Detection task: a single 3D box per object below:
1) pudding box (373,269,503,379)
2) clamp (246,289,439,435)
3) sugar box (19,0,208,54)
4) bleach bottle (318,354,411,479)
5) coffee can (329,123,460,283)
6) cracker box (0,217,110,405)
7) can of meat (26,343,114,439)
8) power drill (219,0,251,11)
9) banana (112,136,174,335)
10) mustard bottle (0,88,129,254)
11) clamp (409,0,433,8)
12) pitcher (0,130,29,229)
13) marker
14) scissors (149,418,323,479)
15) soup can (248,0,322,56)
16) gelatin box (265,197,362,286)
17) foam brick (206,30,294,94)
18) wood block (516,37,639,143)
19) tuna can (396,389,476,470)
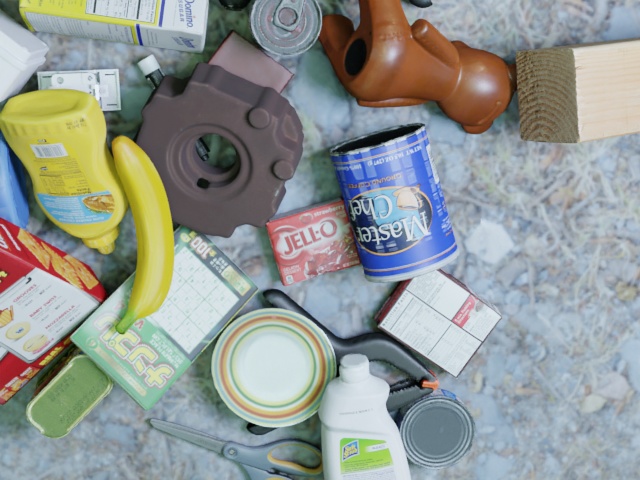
[{"bbox_3d":[0.128,0.084,1.162,0.113,0.039,0.090,35,97,-9],"label":"pudding box"},{"bbox_3d":[0.024,0.134,1.162,0.210,0.036,0.164,0,102,-1],"label":"clamp"},{"bbox_3d":[-0.198,-0.222,1.043,0.176,0.093,0.048,4,88,-7],"label":"sugar box"},{"bbox_3d":[0.054,0.236,1.143,0.102,0.068,0.251,-10,114,-10],"label":"bleach bottle"},{"bbox_3d":[0.077,-0.039,1.100,0.103,0.103,0.140,-17,102,-2],"label":"coffee can"},{"bbox_3d":[-0.326,0.066,1.035,0.164,0.213,0.072,-41,62,4],"label":"cracker box"},{"bbox_3d":[-0.256,0.152,1.116,0.057,0.084,0.102,44,95,-11],"label":"can of meat"},{"bbox_3d":[-0.147,-0.325,1.049,0.187,0.057,0.184,3,97,-9],"label":"power drill"},{"bbox_3d":[-0.173,-0.007,1.055,0.037,0.069,0.198,6,104,26],"label":"banana"},{"bbox_3d":[-0.241,-0.059,1.062,0.096,0.058,0.191,-2,133,12],"label":"mustard bottle"},{"bbox_3d":[0.058,-0.307,1.079,0.171,0.039,0.120,12,94,-2],"label":"clamp"},{"bbox_3d":[-0.415,-0.028,1.043,0.242,0.145,0.149,-9,115,-6],"label":"pitcher"},{"bbox_3d":[-0.150,-0.135,1.103,0.020,0.020,0.121,-30,102,1],"label":"marker"},{"bbox_3d":[-0.093,0.253,1.186,0.201,0.016,0.096,7,100,-6],"label":"scissors"},{"bbox_3d":[-0.036,-0.217,1.055,0.068,0.102,0.068,-1,101,-5],"label":"soup can"},{"bbox_3d":[-0.008,0.001,1.137,0.089,0.030,0.073,-16,102,-3],"label":"gelatin box"},{"bbox_3d":[-0.074,-0.172,1.086,0.078,0.053,0.051,35,96,-12],"label":"foam brick"},{"bbox_3d":[0.307,-0.155,1.069,0.205,0.090,0.091,-11,102,-26],"label":"wood block"},{"bbox_3d":[0.128,0.210,1.188,0.086,0.034,0.086,-1,101,-5],"label":"tuna can"}]
